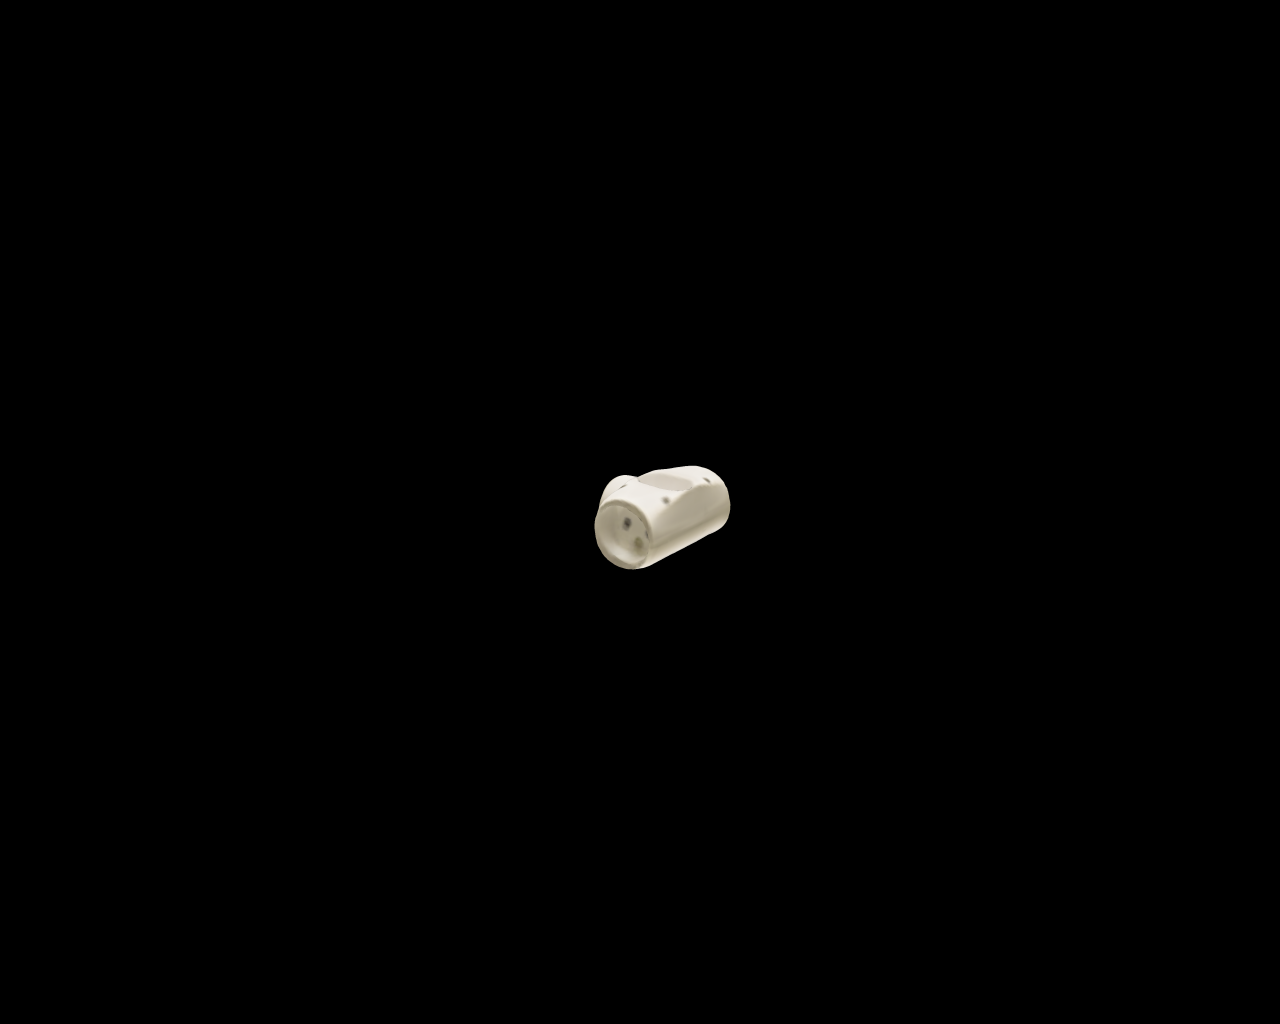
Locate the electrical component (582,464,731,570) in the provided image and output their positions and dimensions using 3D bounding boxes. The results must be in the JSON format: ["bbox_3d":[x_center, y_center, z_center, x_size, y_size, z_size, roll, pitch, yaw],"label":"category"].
[{"bbox_3d":[0.001,-0.003,0.650,0.079,0.043,0.077,17,28,37],"label":"electrical component"}]
